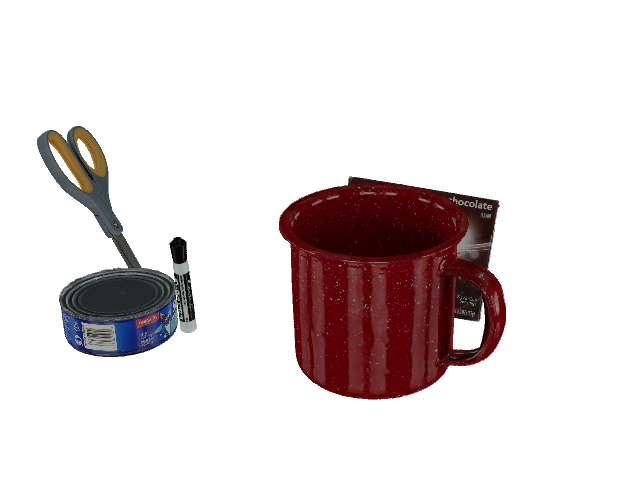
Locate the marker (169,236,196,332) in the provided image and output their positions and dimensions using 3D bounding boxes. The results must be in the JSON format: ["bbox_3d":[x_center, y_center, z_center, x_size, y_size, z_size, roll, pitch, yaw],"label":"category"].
[{"bbox_3d":[-0.155,0.050,1.207,0.020,0.121,0.020,-2,30,1],"label":"marker"}]

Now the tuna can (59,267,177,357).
[{"bbox_3d":[-0.149,0.053,0.796,0.086,0.034,0.086,-2,23,1],"label":"tuna can"}]

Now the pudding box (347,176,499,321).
[{"bbox_3d":[0.068,0.007,0.784,0.113,0.090,0.039,9,-3,4],"label":"pudding box"}]

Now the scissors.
[{"bbox_3d":[-0.201,-0.029,1.028,0.016,0.201,0.096,-25,26,21],"label":"scissors"}]

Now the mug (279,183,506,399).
[{"bbox_3d":[0.037,0.028,0.532,0.117,0.081,0.093,13,28,28],"label":"mug"}]
